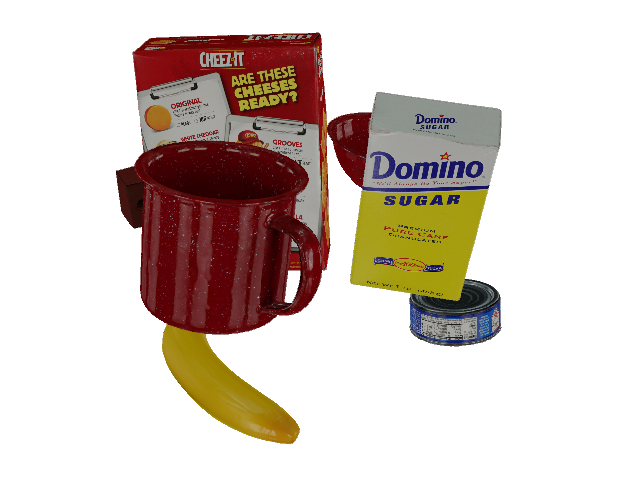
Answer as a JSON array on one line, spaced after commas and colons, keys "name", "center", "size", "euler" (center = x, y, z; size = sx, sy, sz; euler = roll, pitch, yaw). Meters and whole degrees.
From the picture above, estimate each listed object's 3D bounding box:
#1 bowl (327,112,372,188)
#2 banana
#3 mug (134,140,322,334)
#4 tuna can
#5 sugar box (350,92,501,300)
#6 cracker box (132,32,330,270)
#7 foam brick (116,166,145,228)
[{"name": "bowl", "center": [0.082, -0.091, 1.210], "size": [0.162, 0.055, 0.162], "euler": [8, 27, -4]}, {"name": "banana", "center": [-0.083, 0.101, 0.847], "size": [0.069, 0.037, 0.198], "euler": [-9, 29, -22]}, {"name": "mug", "center": [-0.047, 0.002, 0.579], "size": [0.117, 0.081, 0.093], "euler": [22, 28, 31]}, {"name": "tuna can", "center": [0.126, 0.066, 1.000], "size": [0.086, 0.034, 0.086], "euler": [-3, 20, 1]}, {"name": "sugar box", "center": [0.076, -0.028, 0.808], "size": [0.093, 0.048, 0.176], "euler": [8, -38, 4]}, {"name": "cracker box", "center": [-0.076, -0.080, 0.987], "size": [0.164, 0.214, 0.072], "euler": [-1, 23, 5]}, {"name": "foam brick", "center": [-0.181, -0.053, 1.181], "size": [0.078, 0.053, 0.051], "euler": [-14, 29, -17]}]
